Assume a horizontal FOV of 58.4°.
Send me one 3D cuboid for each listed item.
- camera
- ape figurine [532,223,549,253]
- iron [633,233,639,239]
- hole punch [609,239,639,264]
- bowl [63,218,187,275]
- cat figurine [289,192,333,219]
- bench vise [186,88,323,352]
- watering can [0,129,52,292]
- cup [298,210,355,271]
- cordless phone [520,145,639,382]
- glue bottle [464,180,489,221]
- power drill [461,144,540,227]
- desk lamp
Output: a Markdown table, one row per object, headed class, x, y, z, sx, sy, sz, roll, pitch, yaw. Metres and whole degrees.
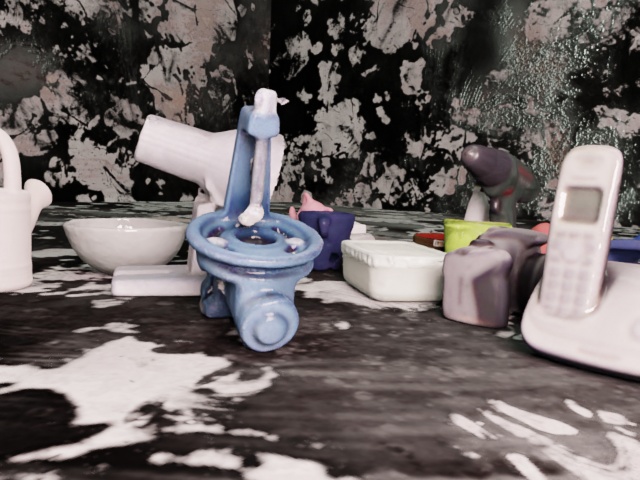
| class | x | y | z | sx | sy | sz | roll | pitch | yaw |
| --- | --- | --- | --- | --- | --- | --- | --- | --- | --- |
| camera | 0.225 | 0.040 | 0.625 | 0.144 | 0.101 | 0.136 | -4 | 9 | -44 |
| ape figurine | 0.355 | 0.018 | 0.915 | 0.078 | 0.092 | 0.075 | -3 | 8 | -39 |
| iron | 0.576 | 0.008 | 0.868 | 0.119 | 0.141 | 0.257 | -2 | 8 | -37 |
| hole punch | 0.401 | 0.043 | 0.706 | 0.101 | 0.091 | 0.108 | -3 | 8 | -39 |
| bowl | -0.272 | 0.011 | 0.814 | 0.167 | 0.075 | 0.167 | 2 | 6 | 0 |
| cat figurine | -0.029 | -0.040 | 1.183 | 0.067 | 0.118 | 0.127 | -2 | 8 | -35 |
| bench vise | -0.079 | -0.024 | 0.538 | 0.122 | 0.220 | 0.206 | -3 | 8 | -38 |
| watering can | -0.399 | -0.041 | 0.688 | 0.101 | 0.194 | 0.172 | 2 | 6 | -7 |
| cup | 0.008 | 0.003 | 0.904 | 0.091 | 0.095 | 0.118 | 3 | 6 | 2 |
| cordless phone | 0.247 | 0.016 | 0.462 | 0.094 | 0.185 | 0.147 | -4 | 9 | -45 |
| glue bottle | 0.285 | -0.039 | 1.036 | 0.037 | 0.173 | 0.078 | 7 | 8 | 34 |
| power drill | 0.294 | -0.046 | 0.946 | 0.075 | 0.208 | 0.230 | 8 | 8 | 40 |
| desk lamp | -0.150 | -0.043 | 0.712 | 0.204 | 0.213 | 0.117 | 0 | 7 | -19 |
